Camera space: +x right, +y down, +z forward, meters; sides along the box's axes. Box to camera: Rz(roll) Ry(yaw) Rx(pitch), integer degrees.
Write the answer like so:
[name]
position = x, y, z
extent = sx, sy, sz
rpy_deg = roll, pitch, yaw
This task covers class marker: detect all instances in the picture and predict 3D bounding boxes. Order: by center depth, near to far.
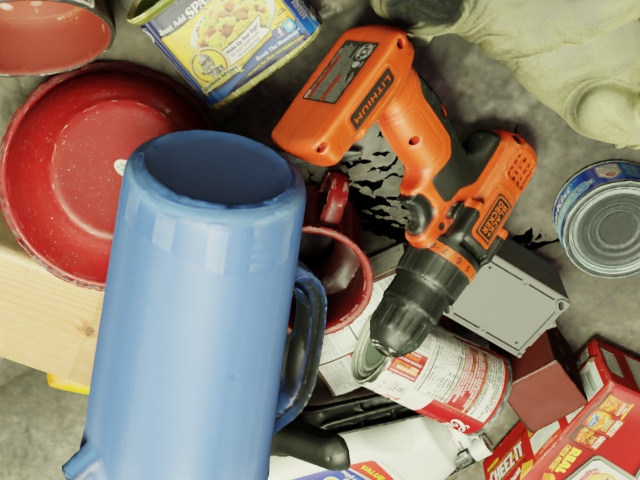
[marker]
position = 0.095, 0.206, 0.932
extent = 0.121, 0.020, 0.020
rpy_deg = -33, 115, 18

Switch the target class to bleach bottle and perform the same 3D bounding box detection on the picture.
[bleach bottle]
position = 0.011, 0.195, 0.903
extent = 0.251, 0.068, 0.102
rpy_deg = -24, 114, 10

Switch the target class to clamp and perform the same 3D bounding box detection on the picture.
[clamp]
position = -0.015, 0.149, 0.853
extent = 0.210, 0.164, 0.036
rpy_deg = -10, 92, 39

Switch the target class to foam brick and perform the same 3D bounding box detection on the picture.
[foam brick]
position = 0.169, 0.100, 0.837
extent = 0.051, 0.078, 0.053
rpy_deg = -30, 117, 17

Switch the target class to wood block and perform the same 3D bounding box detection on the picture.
[wood block]
position = -0.214, 0.030, 0.789
extent = 0.206, 0.090, 0.091
rpy_deg = 22, 117, -12

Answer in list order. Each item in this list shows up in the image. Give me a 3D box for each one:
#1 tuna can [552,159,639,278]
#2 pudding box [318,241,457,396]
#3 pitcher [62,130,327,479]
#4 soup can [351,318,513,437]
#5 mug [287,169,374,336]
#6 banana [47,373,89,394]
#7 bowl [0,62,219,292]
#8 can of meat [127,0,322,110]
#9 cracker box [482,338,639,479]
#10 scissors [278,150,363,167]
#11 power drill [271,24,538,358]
[tuna can]
position = 0.219, -0.014, 0.797
extent = 0.086, 0.033, 0.086
rpy_deg = 0, 120, 0
[pudding box]
position = 0.039, 0.064, 0.839
extent = 0.113, 0.039, 0.090
rpy_deg = -26, 118, 11
[pitcher]
position = -0.072, 0.055, 0.688
extent = 0.145, 0.149, 0.243
rpy_deg = 15, 122, 4
[soup can]
position = 0.083, 0.096, 0.797
extent = 0.102, 0.068, 0.069
rpy_deg = 27, 116, -18
[mug]
position = -0.005, 0.001, 0.777
extent = 0.093, 0.081, 0.117
rpy_deg = 14, 119, -8
[banana]
position = -0.115, 0.112, 0.852
extent = 0.198, 0.069, 0.037
rpy_deg = 4, 85, 12
[bowl]
position = -0.136, -0.045, 0.720
extent = 0.162, 0.055, 0.162
rpy_deg = 0, 89, -15
[can of meat]
position = -0.061, -0.148, 0.706
extent = 0.102, 0.057, 0.084
rpy_deg = -32, 117, 17
[cracker box]
position = 0.272, 0.194, 0.897
extent = 0.213, 0.072, 0.164
rpy_deg = 25, 118, -15
[scissors]
position = -0.076, -0.040, 0.791
extent = 0.201, 0.016, 0.096
rpy_deg = 9, 121, -5
[power drill]
position = 0.052, -0.035, 0.710
extent = 0.187, 0.057, 0.184
rpy_deg = 44, 72, -38
